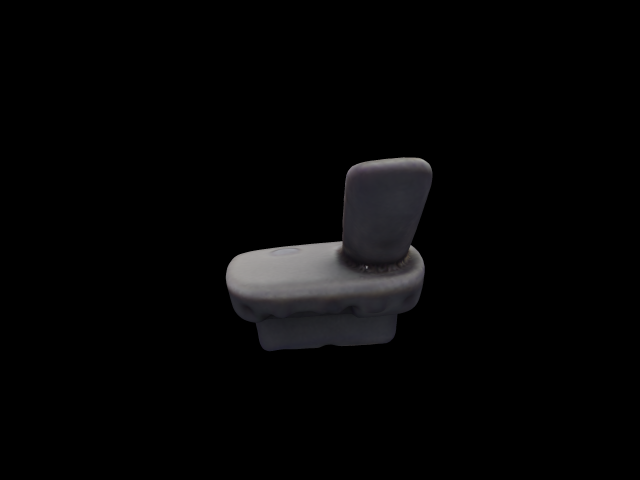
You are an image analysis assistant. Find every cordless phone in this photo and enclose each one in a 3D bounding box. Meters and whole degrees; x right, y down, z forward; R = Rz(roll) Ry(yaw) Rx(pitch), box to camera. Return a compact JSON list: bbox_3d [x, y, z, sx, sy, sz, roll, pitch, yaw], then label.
[{"bbox_3d":[0.004,0.001,0.400,0.147,0.185,0.094,-8,58,-4],"label":"cordless phone"}]
